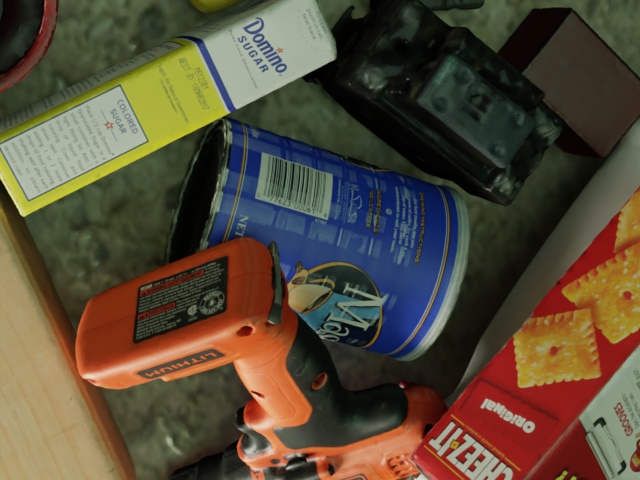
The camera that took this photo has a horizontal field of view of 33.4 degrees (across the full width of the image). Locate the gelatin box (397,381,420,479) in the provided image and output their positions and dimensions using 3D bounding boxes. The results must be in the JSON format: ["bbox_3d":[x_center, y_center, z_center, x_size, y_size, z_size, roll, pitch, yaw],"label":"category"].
[{"bbox_3d":[0.063,0.143,0.669,0.073,0.030,0.089,30,92,-19],"label":"gelatin box"}]

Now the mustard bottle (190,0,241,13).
[{"bbox_3d":[0.000,-0.203,0.565,0.191,0.058,0.096,-27,92,-6],"label":"mustard bottle"}]

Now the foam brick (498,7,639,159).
[{"bbox_3d":[0.148,-0.093,0.634,0.078,0.053,0.051,40,89,-19],"label":"foam brick"}]

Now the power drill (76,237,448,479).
[{"bbox_3d":[-0.043,0.088,0.562,0.185,0.057,0.187,-23,136,17],"label":"power drill"}]

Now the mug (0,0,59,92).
[{"bbox_3d":[-0.180,-0.129,0.523,0.093,0.081,0.117,-18,105,-11],"label":"mug"}]

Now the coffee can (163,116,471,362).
[{"bbox_3d":[-0.004,0.001,0.585,0.140,0.103,0.103,16,96,-17],"label":"coffee can"}]

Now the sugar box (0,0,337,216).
[{"bbox_3d":[-0.084,-0.075,0.554,0.176,0.093,0.048,-25,107,-9],"label":"sugar box"}]

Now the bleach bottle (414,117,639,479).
[{"bbox_3d":[0.143,0.050,0.629,0.250,0.068,0.102,-48,134,-9],"label":"bleach bottle"}]

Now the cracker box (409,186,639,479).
[{"bbox_3d":[0.170,0.087,0.579,0.213,0.072,0.164,-48,131,-4],"label":"cracker box"}]

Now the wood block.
[{"bbox_3d":[-0.176,0.058,0.557,0.090,0.090,0.206,-23,106,-9],"label":"wood block"}]
